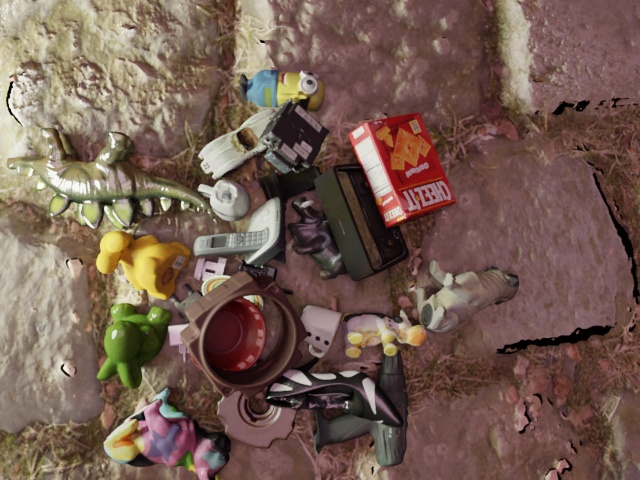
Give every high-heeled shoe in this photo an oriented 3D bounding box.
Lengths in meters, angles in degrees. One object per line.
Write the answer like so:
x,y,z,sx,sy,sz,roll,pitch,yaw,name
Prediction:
0.022,0.307,1.005,0.249,0.086,0.145,27,44,30,high-heeled shoe

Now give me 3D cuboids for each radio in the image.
0.088,-0.042,1.107,0.131,0.073,0.229,-16,84,-41,radio

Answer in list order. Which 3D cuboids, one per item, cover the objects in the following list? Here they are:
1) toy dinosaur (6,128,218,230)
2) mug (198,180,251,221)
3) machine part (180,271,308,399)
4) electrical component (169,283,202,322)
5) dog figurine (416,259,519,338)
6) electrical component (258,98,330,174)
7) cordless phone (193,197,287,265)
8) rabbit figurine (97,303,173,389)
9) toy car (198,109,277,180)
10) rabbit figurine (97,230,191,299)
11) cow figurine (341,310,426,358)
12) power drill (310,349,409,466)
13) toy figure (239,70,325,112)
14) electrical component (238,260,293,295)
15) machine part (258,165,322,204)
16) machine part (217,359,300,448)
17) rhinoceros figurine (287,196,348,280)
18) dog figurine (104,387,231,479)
-0.434,-0.120,1.108,0.472,0.105,0.198,6,91,7,toy dinosaur
-0.198,-0.092,1.110,0.109,0.107,0.081,26,82,-2,mug
-0.140,0.177,1.006,0.201,0.087,0.201,-35,110,-16,machine part
-0.268,0.140,1.124,0.063,0.021,0.094,-41,88,-6,electrical component
0.313,0.134,1.123,0.190,0.121,0.172,12,117,-18,dog figurine
-0.058,-0.206,1.108,0.115,0.058,0.134,39,61,-21,electrical component
-0.159,-0.014,1.094,0.184,0.088,0.147,-3,45,-1,cordless phone
-0.376,0.197,1.038,0.121,0.170,0.159,16,83,-1,rabbit figurine
-0.165,-0.205,1.149,0.202,0.056,0.073,-34,86,-6,toy car
-0.377,0.037,1.080,0.173,0.162,0.122,28,95,18,rabbit figurine
0.130,0.185,1.112,0.167,0.098,0.068,-3,125,-4,cow figurine
0.079,0.342,1.096,0.207,0.086,0.232,-4,77,-10,power drill
-0.080,-0.321,1.155,0.180,0.089,0.082,1,79,5,toy figure
-0.110,0.079,1.112,0.119,0.075,0.047,12,85,3,electrical component
-0.058,-0.123,1.155,0.139,0.039,0.084,-17,79,-3,machine part
-0.122,0.332,1.094,0.179,0.056,0.179,0,84,-1,machine part
-0.002,-0.003,1.127,0.112,0.073,0.190,-37,87,-5,rhinoceros figurine
-0.286,0.416,1.053,0.191,0.108,0.219,-40,90,-7,dog figurine
